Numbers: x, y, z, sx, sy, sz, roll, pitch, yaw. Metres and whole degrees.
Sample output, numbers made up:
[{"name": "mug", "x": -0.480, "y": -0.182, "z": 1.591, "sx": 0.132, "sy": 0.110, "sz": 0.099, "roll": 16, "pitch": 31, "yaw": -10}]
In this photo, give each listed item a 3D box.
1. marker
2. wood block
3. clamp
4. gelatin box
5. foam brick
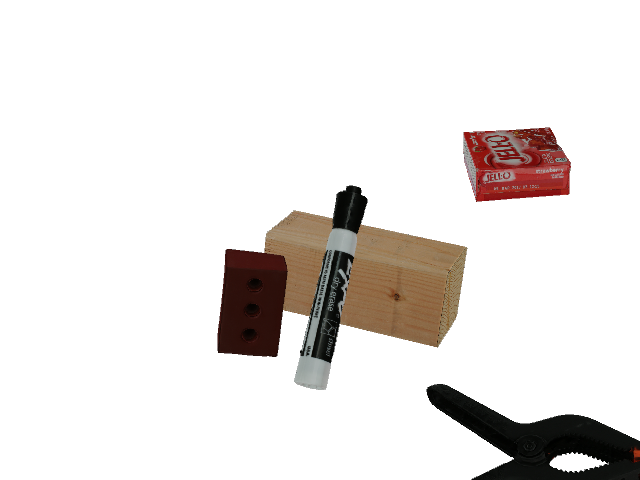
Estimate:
[{"name": "marker", "x": 0.007, "y": 0.026, "z": 0.619, "sx": 0.020, "sy": 0.121, "sz": 0.020, "roll": 12, "pitch": -14, "yaw": 3}, {"name": "wood block", "x": 0.047, "y": 0.040, "z": 1.186, "sx": 0.206, "sy": 0.091, "sz": 0.090, "roll": 13, "pitch": 24, "yaw": 18}, {"name": "clamp", "x": 0.170, "y": 0.192, "z": 0.894, "sx": 0.210, "sy": 0.036, "sz": 0.164, "roll": 3, "pitch": 40, "yaw": 23}, {"name": "gelatin box", "x": 0.155, "y": -0.063, "z": 0.854, "sx": 0.073, "sy": 0.030, "sz": 0.089, "roll": -3, "pitch": 25, "yaw": 3}, {"name": "foam brick", "x": -0.059, "y": 0.053, "z": 0.908, "sx": 0.053, "sy": 0.078, "sz": 0.051, "roll": 5, "pitch": 14, "yaw": -6}]
